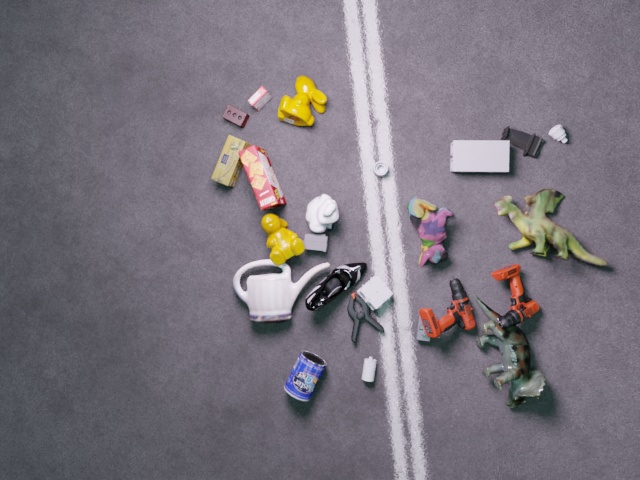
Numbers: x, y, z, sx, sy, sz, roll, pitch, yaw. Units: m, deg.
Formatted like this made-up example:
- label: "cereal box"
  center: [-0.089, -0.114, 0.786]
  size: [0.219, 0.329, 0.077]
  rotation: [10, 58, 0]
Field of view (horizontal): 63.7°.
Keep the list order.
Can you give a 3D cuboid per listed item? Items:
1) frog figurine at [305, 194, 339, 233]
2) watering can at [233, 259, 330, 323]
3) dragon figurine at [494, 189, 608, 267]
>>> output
- label: "frog figurine"
  center: [0.005, -0.089, 1.766]
  size: [0.123, 0.159, 0.137]
  rotation: [25, 94, 5]
- label: "watering can"
  center: [-0.134, 0.179, 1.807]
  size: [0.347, 0.104, 0.224]
  rotation: [-2, 92, 5]
- label: "dragon figurine"
  center: [0.778, -0.057, 1.740]
  size: [0.410, 0.121, 0.244]
  rotation: [10, 84, -3]
